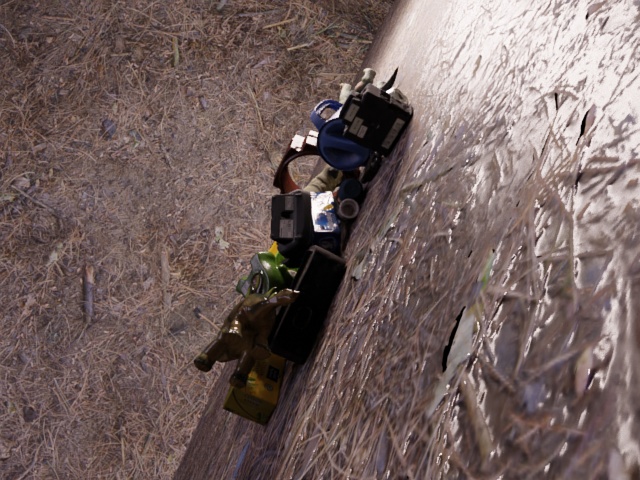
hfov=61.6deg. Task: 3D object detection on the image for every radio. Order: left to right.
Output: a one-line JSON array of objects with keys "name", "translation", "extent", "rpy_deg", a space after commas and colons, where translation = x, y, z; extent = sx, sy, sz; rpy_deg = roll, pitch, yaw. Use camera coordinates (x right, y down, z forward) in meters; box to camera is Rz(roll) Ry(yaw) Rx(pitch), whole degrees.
[{"name": "radio", "translation": [-0.031, 0.126, 1.060], "extent": [0.131, 0.073, 0.229], "rpy_deg": [150, 144, -80]}]

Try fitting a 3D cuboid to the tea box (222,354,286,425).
[{"name": "tea box", "translation": [-0.136, 0.298, 1.144], "extent": [0.170, 0.098, 0.068], "rpy_deg": [-84, 20, -65]}]

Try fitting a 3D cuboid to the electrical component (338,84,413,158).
[{"name": "electrical component", "translation": [0.109, -0.252, 1.115], "extent": [0.114, 0.134, 0.058], "rpy_deg": [-58, 10, 32]}]

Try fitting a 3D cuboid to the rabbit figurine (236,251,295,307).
[{"name": "rabbit figurine", "translation": [-0.075, 0.109, 1.231], "extent": [0.159, 0.170, 0.121], "rpy_deg": [36, 107, 41]}]

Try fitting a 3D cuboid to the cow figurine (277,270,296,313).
[{"name": "cow figurine", "translation": [-0.098, 0.135, 1.437], "extent": [0.068, 0.098, 0.167], "rpy_deg": [-71, 7, -85]}]

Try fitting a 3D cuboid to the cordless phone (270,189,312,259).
[{"name": "cordless phone", "translation": [-0.055, -0.015, 1.215], "extent": [0.184, 0.089, 0.146], "rpy_deg": [80, -172, -65]}]

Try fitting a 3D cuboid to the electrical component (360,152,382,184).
[{"name": "electrical component", "translation": [0.118, -0.166, 1.203], "extent": [0.094, 0.021, 0.063], "rpy_deg": [124, 169, -55]}]

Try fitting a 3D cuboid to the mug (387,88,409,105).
[{"name": "mug", "translation": [0.150, -0.289, 1.206], "extent": [0.107, 0.081, 0.109], "rpy_deg": [-38, 5, 37]}]

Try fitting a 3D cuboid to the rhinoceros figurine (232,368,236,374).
[{"name": "rhinoceros figurine", "translation": [-0.180, 0.337, 1.475], "extent": [0.112, 0.073, 0.190], "rpy_deg": [-56, 0, -32]}]

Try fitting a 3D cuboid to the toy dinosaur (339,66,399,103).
[{"name": "toy dinosaur", "translation": [0.121, -0.394, 1.635], "extent": [0.405, 0.131, 0.192], "rpy_deg": [-179, 102, -78]}]

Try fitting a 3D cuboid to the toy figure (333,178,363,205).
[{"name": "toy figure", "translation": [0.064, -0.106, 1.246], "extent": [0.154, 0.064, 0.057], "rpy_deg": [141, 115, -85]}]

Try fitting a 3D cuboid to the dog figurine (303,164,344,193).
[{"name": "dog figurine", "translation": [-0.010, -0.145, 1.574], "extent": [0.190, 0.121, 0.172], "rpy_deg": [-62, -8, 20]}]

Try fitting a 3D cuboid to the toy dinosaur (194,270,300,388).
[{"name": "toy dinosaur", "translation": [-0.147, 0.181, 1.050], "extent": [0.471, 0.105, 0.198], "rpy_deg": [-43, 13, 48]}]

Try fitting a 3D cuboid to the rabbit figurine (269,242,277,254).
[{"name": "rabbit figurine", "translation": [-0.104, 0.045, 1.749], "extent": [0.173, 0.122, 0.162], "rpy_deg": [88, -165, -61]}]

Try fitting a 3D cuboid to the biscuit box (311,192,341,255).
[{"name": "biscuit box", "translation": [0.007, -0.041, 1.215], "extent": [0.203, 0.059, 0.062], "rpy_deg": [-101, 12, -60]}]

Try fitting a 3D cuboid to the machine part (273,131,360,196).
[{"name": "machine part", "translation": [-0.011, -0.170, 1.432], "extent": [0.201, 0.201, 0.087], "rpy_deg": [-59, 10, 36]}]

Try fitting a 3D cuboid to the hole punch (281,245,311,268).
[{"name": "hole punch", "translation": [-0.038, 0.055, 1.352], "extent": [0.116, 0.092, 0.142], "rpy_deg": [-53, 4, -27]}]
